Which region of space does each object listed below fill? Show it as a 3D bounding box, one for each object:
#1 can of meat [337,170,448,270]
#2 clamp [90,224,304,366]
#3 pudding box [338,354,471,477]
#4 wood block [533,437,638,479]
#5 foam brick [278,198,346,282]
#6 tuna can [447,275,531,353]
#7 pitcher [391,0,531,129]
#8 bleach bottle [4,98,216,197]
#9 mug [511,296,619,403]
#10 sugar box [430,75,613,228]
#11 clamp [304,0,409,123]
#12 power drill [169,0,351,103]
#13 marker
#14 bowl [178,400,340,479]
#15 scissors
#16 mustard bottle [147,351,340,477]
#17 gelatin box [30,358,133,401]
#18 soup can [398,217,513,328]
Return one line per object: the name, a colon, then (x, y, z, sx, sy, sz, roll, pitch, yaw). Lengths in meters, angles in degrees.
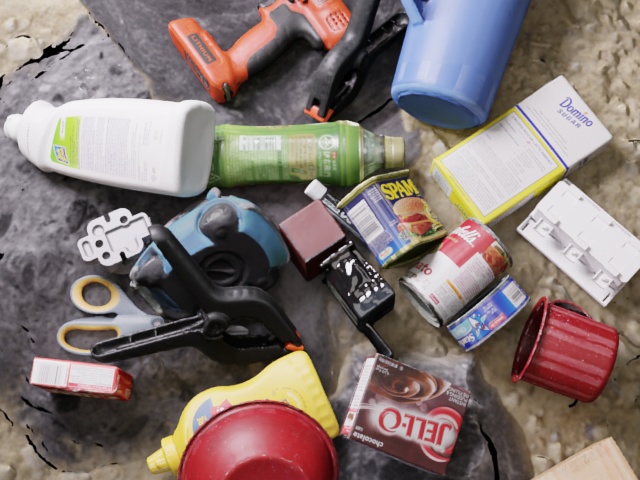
can of meat: (0.078, -0.021, 1.113, 0.058, 0.101, 0.084, -40, 76, 31)
clamp: (-0.109, 0.070, 1.073, 0.209, 0.165, 0.036, 12, 29, -20)
pudding box: (0.086, 0.176, 1.072, 0.113, 0.039, 0.090, 23, 75, -11)
wood block: (0.288, 0.303, 1.017, 0.090, 0.091, 0.206, -28, 76, -5)
foam brick: (-0.007, 0.001, 1.120, 0.051, 0.078, 0.053, -33, 76, -10)
tuna can: (0.171, 0.074, 1.086, 0.086, 0.086, 0.034, -40, 86, -9)
pitcher: (0.153, -0.253, 1.156, 0.149, 0.145, 0.243, 16, 78, 11)
bleach bottle: (-0.234, -0.112, 1.137, 0.251, 0.068, 0.102, 12, 100, 27)
mug: (0.250, 0.107, 1.083, 0.081, 0.093, 0.117, 20, 40, 2)
sugar box: (0.217, -0.092, 1.155, 0.176, 0.048, 0.093, -32, 76, -10)
clamp: (0.044, -0.205, 1.178, 0.039, 0.120, 0.171, 36, 100, 31)
power drill: (-0.074, -0.257, 1.205, 0.187, 0.057, 0.184, -33, 76, -7)
marker: (0.035, -0.019, 1.133, 0.121, 0.020, 0.020, 40, 78, -11)
bowl: (-0.056, 0.240, 1.031, 0.162, 0.055, 0.162, -2, 102, -8)
scissors: (-0.182, 0.073, 1.139, 0.201, 0.016, 0.096, -11, 74, -1)
mustard bottle: (-0.083, 0.191, 1.079, 0.191, 0.058, 0.096, -23, 84, -4)
gelatin box: (-0.242, 0.144, 1.091, 0.089, 0.073, 0.030, 6, 76, 3)
soup can: (0.140, 0.034, 1.110, 0.102, 0.068, 0.068, -40, 77, -8)
